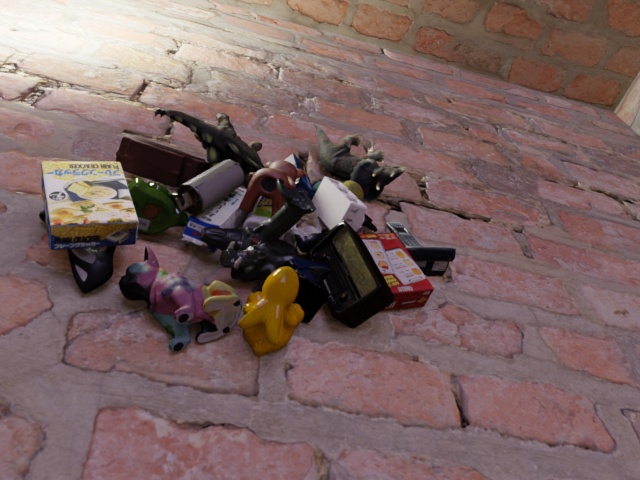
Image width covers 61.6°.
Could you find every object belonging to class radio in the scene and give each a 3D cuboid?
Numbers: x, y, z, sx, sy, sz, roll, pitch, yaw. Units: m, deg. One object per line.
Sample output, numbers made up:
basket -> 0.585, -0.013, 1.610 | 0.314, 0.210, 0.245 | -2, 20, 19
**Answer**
radio -> 0.061, 0.077, 1.207 | 0.073, 0.131, 0.230 | 40, 17, -42

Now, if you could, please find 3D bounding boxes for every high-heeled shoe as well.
high-heeled shoe -> -0.518, 0.021, 1.107 | 0.249, 0.086, 0.145 | 15, 61, 22

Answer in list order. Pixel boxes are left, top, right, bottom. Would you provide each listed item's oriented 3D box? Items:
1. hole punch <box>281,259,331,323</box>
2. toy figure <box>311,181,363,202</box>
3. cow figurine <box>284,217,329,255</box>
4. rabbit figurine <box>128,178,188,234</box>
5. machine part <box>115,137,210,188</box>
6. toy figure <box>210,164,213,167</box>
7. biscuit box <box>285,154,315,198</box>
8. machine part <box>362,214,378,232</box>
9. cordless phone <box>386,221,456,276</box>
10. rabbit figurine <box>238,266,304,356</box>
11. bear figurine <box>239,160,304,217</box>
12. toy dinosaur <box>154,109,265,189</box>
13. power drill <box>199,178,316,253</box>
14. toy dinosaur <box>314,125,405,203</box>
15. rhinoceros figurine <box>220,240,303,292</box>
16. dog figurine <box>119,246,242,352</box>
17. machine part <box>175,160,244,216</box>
hole punch -> -0.045, 0.097, 1.148 | 0.116, 0.142, 0.092 | 29, 36, -10
toy figure -> 0.035, -0.123, 1.472 | 0.180, 0.089, 0.082 | 14, 58, 36
cow figurine -> -0.001, -0.006, 1.352 | 0.167, 0.068, 0.098 | -6, 42, -31
rabbit figurine -> -0.382, -0.094, 1.265 | 0.159, 0.121, 0.170 | 10, 21, -18
machine part -> -0.387, -0.190, 1.341 | 0.201, 0.087, 0.201 | 16, 6, -1
toy figure -> -0.282, -0.185, 1.481 | 0.064, 0.058, 0.155 | 40, 20, -34
biscuit box -> -0.068, -0.171, 1.509 | 0.062, 0.059, 0.203 | 47, 14, -29
machine part -> 0.103, -0.075, 1.503 | 0.084, 0.039, 0.139 | 24, 17, -45
cordless phone -> 0.262, 0.010, 1.444 | 0.146, 0.088, 0.184 | 2, 34, -22
rabbit figurine -> -0.096, 0.130, 1.039 | 0.122, 0.173, 0.162 | 28, 32, 7
bear figurine -> -0.115, -0.133, 1.351 | 0.120, 0.131, 0.196 | 17, 13, 2
toy dinosaur -> -0.252, -0.248, 1.426 | 0.471, 0.105, 0.199 | 26, 23, -43
power drill -> -0.123, -0.034, 1.196 | 0.232, 0.207, 0.086 | 26, 19, -36
toy dinosaur -> 0.081, -0.243, 1.680 | 0.405, 0.131, 0.192 | 30, 36, 26
rhinoceros figurine -> -0.127, 0.056, 1.178 | 0.190, 0.112, 0.073 | 7, 38, -29
dog figurine -> -0.280, 0.099, 1.057 | 0.191, 0.108, 0.219 | -14, 44, -37
machine part -> -0.254, -0.126, 1.264 | 0.079, 0.079, 0.243 | 28, 37, 12
